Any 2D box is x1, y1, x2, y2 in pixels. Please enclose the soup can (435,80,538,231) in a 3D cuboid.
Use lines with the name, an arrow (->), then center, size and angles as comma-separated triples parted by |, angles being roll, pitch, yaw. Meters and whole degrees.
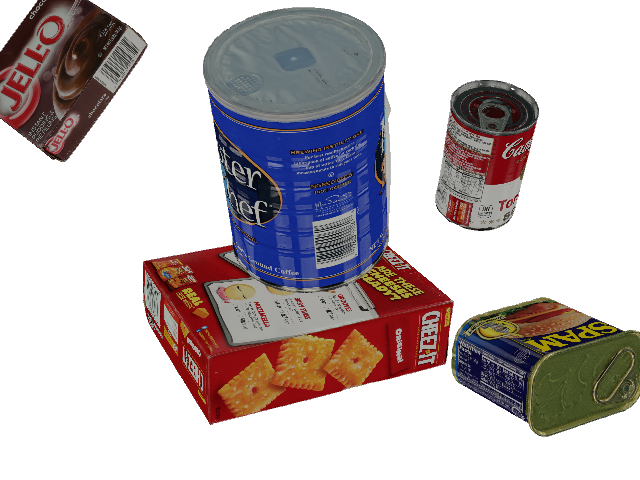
soup can -> 0.130, -0.066, 0.848 | 0.068, 0.102, 0.068 | 2, 43, -2

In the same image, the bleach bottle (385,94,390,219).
bleach bottle -> 0.020, -0.070, 1.091 | 0.102, 0.251, 0.068 | -1, 25, 1

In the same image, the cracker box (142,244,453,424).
cracker box -> -0.023, 0.063, 0.896 | 0.213, 0.072, 0.164 | -10, 29, -24

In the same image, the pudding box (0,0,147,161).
pudding box -> -0.197, -0.129, 0.804 | 0.090, 0.113, 0.039 | 35, -4, 27

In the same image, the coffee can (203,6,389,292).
coffee can -> -0.011, -0.053, 0.642 | 0.103, 0.140, 0.103 | -3, 44, 2

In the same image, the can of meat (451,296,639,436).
can of meat -> 0.151, 0.080, 0.712 | 0.101, 0.057, 0.084 | -11, 20, -29
